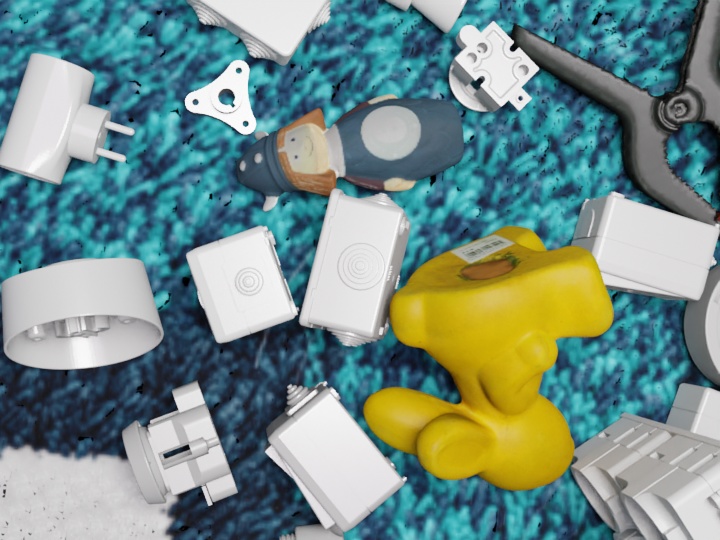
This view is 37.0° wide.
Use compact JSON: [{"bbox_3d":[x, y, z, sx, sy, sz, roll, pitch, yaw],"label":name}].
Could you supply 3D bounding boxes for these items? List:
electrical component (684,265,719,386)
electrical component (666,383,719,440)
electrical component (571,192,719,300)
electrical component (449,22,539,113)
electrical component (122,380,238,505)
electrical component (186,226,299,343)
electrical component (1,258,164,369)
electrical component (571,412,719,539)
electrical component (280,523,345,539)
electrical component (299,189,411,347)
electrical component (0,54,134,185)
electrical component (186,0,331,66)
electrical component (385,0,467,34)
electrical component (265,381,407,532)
[{"bbox_3d":[0.281,0.039,0.753,0.108,0.060,0.108,0,88,-6],"label":"electrical component"},{"bbox_3d":[0.259,0.130,0.755,0.083,0.047,0.075,22,86,-5],"label":"electrical component"},{"bbox_3d":[0.200,-0.009,0.745,0.096,0.062,0.061,16,87,-5],"label":"electrical component"},{"bbox_3d":[0.088,-0.136,0.740,0.048,0.055,0.066,-45,93,-5],"label":"electrical component"},{"bbox_3d":[-0.121,0.120,0.710,0.057,0.058,0.078,-20,91,-9],"label":"electrical component"},{"bbox_3d":[-0.078,0.010,0.698,0.061,0.096,0.061,-19,90,-2],"label":"electrical component"},{"bbox_3d":[-0.179,0.028,0.689,0.099,0.099,0.064,-10,83,-6],"label":"electrical component"},{"bbox_3d":[0.203,0.160,0.678,0.060,0.186,0.105,-33,92,-6],"label":"electrical component"},{"bbox_3d":[-0.040,0.194,0.723,0.062,0.043,0.043,-6,89,-5],"label":"electrical component"},{"bbox_3d":[0.000,0.000,0.706,0.048,0.100,0.099,13,87,7],"label":"electrical component"},{"bbox_3d":[-0.191,-0.094,0.715,0.079,0.043,0.077,17,87,-6],"label":"electrical component"},{"bbox_3d":[-0.063,-0.199,0.729,0.100,0.048,0.099,33,85,-4],"label":"electrical component"},{"bbox_3d":[0.047,-0.196,0.743,0.055,0.045,0.045,27,86,-4],"label":"electrical component"},{"bbox_3d":[-0.025,0.120,0.718,0.061,0.062,0.096,-39,93,-6],"label":"electrical component"}]
